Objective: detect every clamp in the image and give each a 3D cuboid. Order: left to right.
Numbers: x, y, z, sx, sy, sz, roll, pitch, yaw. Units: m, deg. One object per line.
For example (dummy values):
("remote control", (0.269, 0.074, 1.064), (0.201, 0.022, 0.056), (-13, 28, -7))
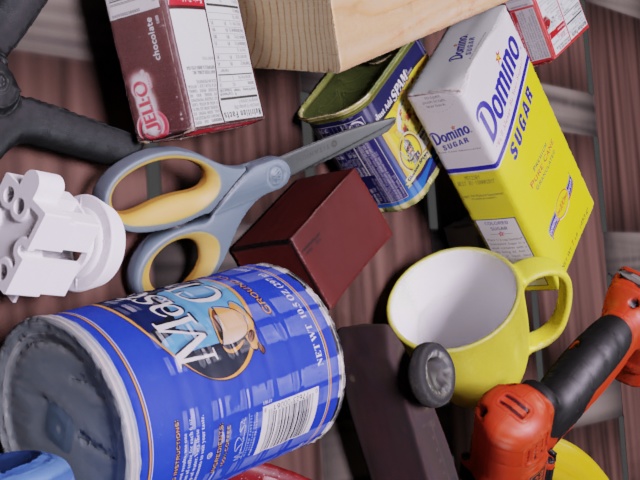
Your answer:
("clamp", (-0.153, -0.065, 0.504), (0.171, 0.039, 0.120), (-41, 112, -41))

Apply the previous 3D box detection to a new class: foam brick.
("foam brick", (-0.004, 0.001, 0.641), (0.078, 0.051, 0.053), (-47, 117, -40))

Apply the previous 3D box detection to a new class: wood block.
("wood block", (0.043, -0.177, 0.661), (0.205, 0.091, 0.090), (-29, 119, -38))

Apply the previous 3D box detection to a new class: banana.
("banana", (0.208, 0.211, 0.846), (0.069, 0.037, 0.197), (-51, 120, -39))

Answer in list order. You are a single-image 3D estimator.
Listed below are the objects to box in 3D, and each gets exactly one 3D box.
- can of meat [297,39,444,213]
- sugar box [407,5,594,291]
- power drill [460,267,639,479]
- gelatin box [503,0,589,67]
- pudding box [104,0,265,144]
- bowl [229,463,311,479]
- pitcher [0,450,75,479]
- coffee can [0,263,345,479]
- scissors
("can of meat", (0.044, -0.080, 0.700), (0.084, 0.058, 0.102), (56, 50, -28))
("sugar box", (0.127, -0.058, 0.719), (0.176, 0.048, 0.093), (59, 46, -33))
("power drill", (0.171, 0.120, 0.733), (0.187, 0.057, 0.184), (-41, 149, -25))
("gelatin box", (0.182, -0.198, 0.882), (0.073, 0.030, 0.089), (-43, 116, -42))
("pudding box", (-0.074, -0.112, 0.576), (0.090, 0.039, 0.113), (-25, 105, -67))
("bowl", (-0.037, 0.183, 0.537), (0.161, 0.162, 0.055), (-11, 129, -47))
("pitcher", (-0.120, 0.212, 0.425), (0.148, 0.145, 0.243), (-10, 88, -40))
("coffee can", (-0.071, 0.073, 0.523), (0.140, 0.103, 0.103), (-13, 94, -47))
("scissors", (-0.035, -0.018, 0.603), (0.201, 0.016, 0.096), (-8, 110, -38))
